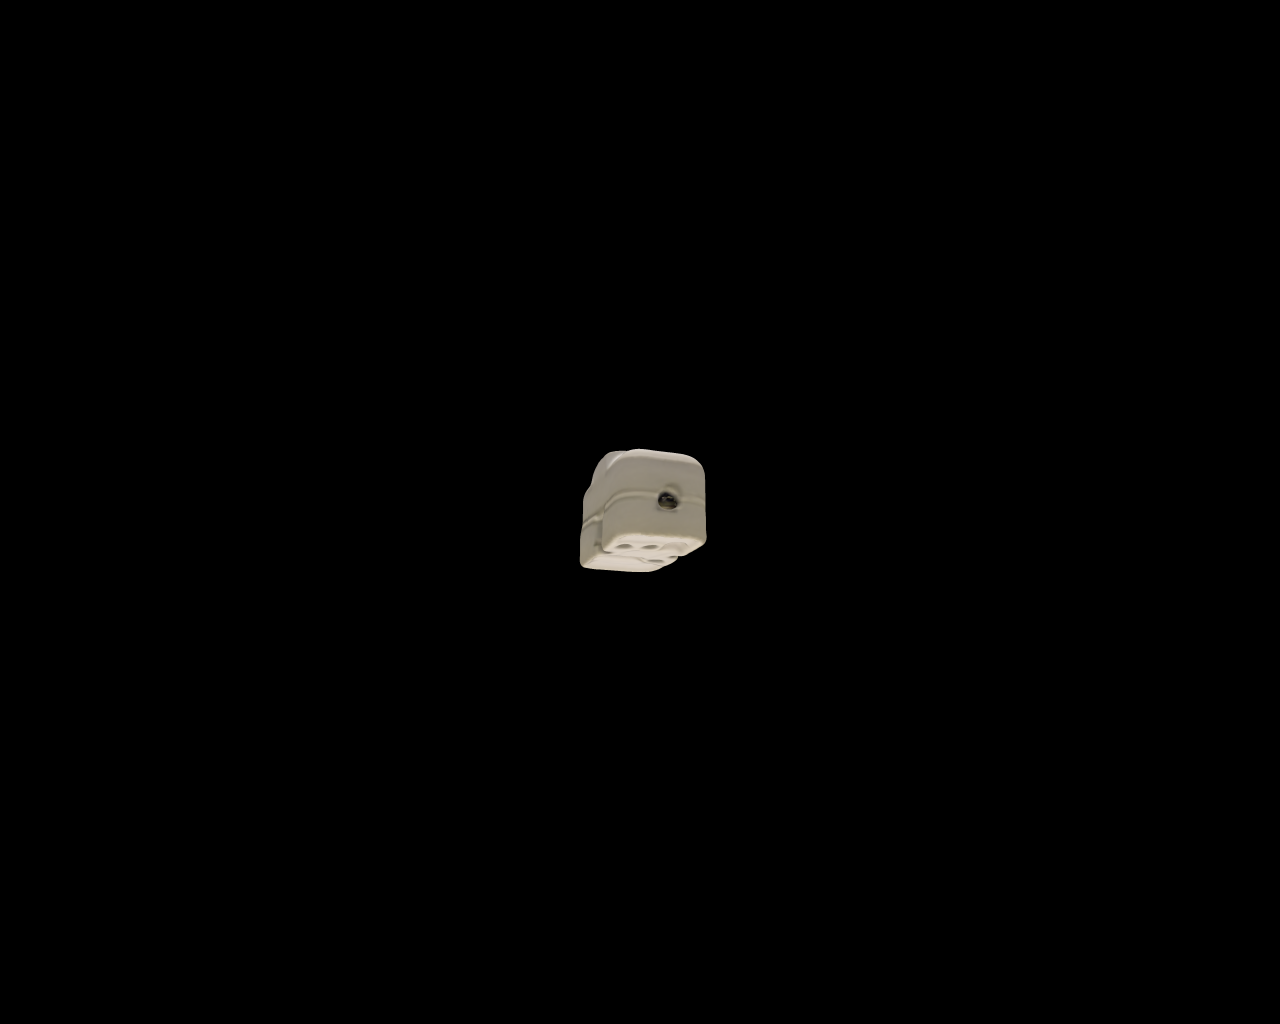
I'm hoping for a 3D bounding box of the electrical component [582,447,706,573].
[{"bbox_3d":[0.001,-0.003,0.650,0.054,0.059,0.095,6,-17,-19],"label":"electrical component"}]
